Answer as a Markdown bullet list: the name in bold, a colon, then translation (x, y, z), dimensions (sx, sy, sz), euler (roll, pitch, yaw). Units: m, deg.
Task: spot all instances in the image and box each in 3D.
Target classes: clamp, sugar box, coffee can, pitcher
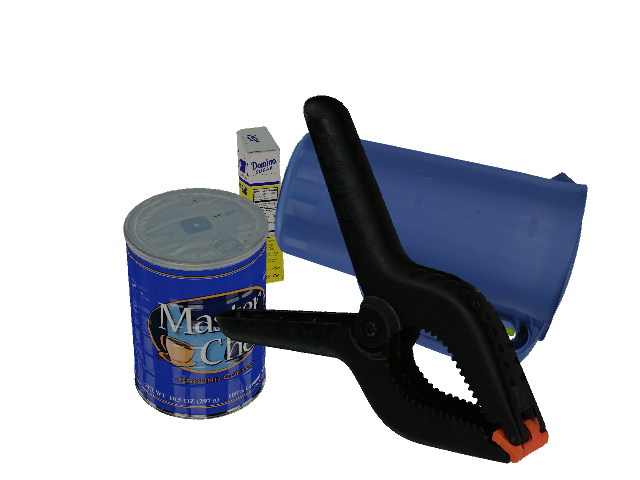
- **clamp**: translation (0.036, 0.032, 0.562), dimensions (0.210, 0.165, 0.036), euler (35, 31, 30)
- **sugar box**: translation (-0.075, -0.044, 1.325), dimensions (0.048, 0.176, 0.093), euler (-9, 25, -11)
- **coffee can**: translation (-0.091, 0.046, 0.794), dimensions (0.103, 0.140, 0.103), euler (2, 32, -1)
- **pitcher**: translation (0.087, -0.003, 0.881), dimensions (0.243, 0.145, 0.149), euler (15, 17, 9)

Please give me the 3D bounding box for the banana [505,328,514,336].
- **banana**: translation (0.113, 0.067, 1.126), dimensions (0.069, 0.037, 0.198), euler (4, 18, -38)
